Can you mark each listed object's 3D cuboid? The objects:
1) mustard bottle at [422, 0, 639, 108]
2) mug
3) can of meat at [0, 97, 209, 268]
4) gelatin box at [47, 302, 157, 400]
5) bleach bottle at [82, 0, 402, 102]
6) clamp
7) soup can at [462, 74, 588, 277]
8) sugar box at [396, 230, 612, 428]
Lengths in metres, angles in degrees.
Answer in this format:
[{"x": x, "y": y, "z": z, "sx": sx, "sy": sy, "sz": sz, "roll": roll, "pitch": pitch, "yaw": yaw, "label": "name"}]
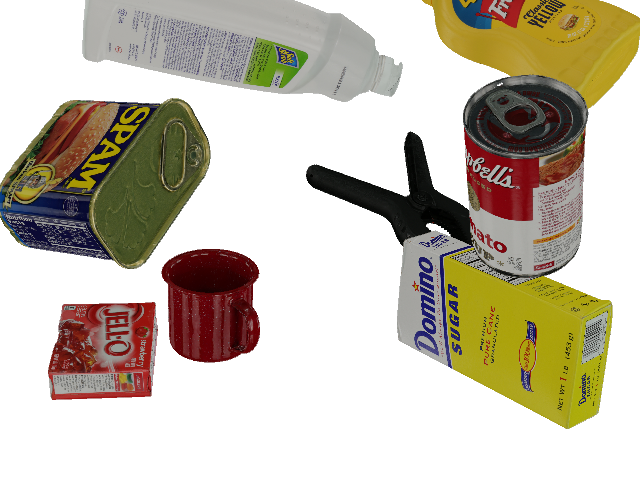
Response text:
[{"x": 0.150, "y": -0.178, "z": 0.850, "sx": 0.192, "sy": 0.096, "sz": 0.058, "roll": 34, "pitch": -23, "yaw": 26, "label": "mustard bottle"}, {"x": -0.098, "y": 0.069, "z": 1.030, "sx": 0.093, "sy": 0.081, "sz": 0.117, "roll": -22, "pitch": 36, "yaw": -40, "label": "mug"}, {"x": -0.127, "y": -0.037, "z": 0.622, "sx": 0.084, "sy": 0.102, "sz": 0.057, "roll": 7, "pitch": -39, "yaw": 32, "label": "can of meat"}, {"x": -0.162, "y": 0.081, "z": 0.804, "sx": 0.073, "sy": 0.030, "sz": 0.089, "roll": -1, "pitch": 31, "yaw": -4, "label": "gelatin box"}, {"x": -0.060, "y": -0.159, "z": 0.857, "sx": 0.250, "sy": 0.068, "sz": 0.103, "roll": 15, "pitch": -29, "yaw": -7, "label": "bleach bottle"}, {"x": 0.094, "y": -0.034, "z": 1.153, "sx": 0.164, "sy": 0.036, "sz": 0.210, "roll": -16, "pitch": 53, "yaw": -30, "label": "clamp"}, {"x": 0.119, "y": -0.036, "z": 0.621, "sx": 0.068, "sy": 0.068, "sz": 0.102, "roll": 0, "pitch": -43, "yaw": 11, "label": "soup can"}, {"x": 0.134, "y": 0.064, "z": 0.817, "sx": 0.048, "sy": 0.093, "sz": 0.176, "roll": -17, "pitch": 28, "yaw": -41, "label": "sugar box"}]
